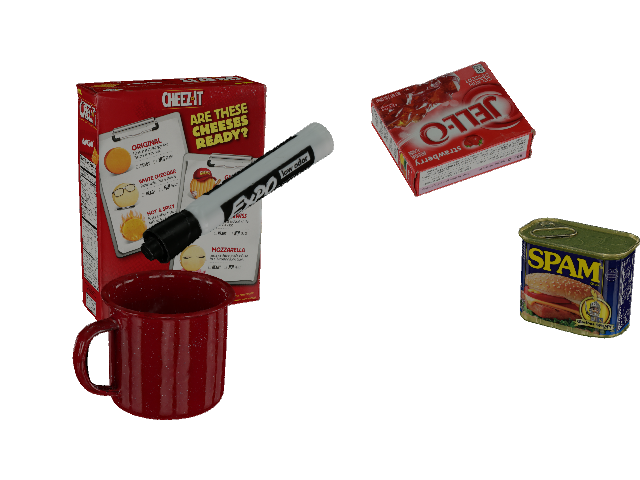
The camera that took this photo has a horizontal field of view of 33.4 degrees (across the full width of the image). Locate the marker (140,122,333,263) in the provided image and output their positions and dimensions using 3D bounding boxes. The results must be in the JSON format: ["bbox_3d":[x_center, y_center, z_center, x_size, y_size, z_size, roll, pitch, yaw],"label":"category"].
[{"bbox_3d":[-0.040,-0.024,0.529,0.120,0.020,0.020,-36,21,-33],"label":"marker"}]

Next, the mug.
[{"bbox_3d":[-0.117,0.075,0.744,0.117,0.081,0.093,-11,23,-38],"label":"mug"}]

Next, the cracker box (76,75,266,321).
[{"bbox_3d":[-0.139,-0.041,0.994,0.163,0.214,0.072,-8,19,-29],"label":"cracker box"}]

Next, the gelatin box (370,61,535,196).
[{"bbox_3d":[0.088,-0.077,0.720,0.089,0.073,0.030,-20,-35,-10],"label":"gelatin box"}]

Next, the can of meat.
[{"bbox_3d":[0.227,0.034,0.949,0.102,0.084,0.057,14,27,35],"label":"can of meat"}]
